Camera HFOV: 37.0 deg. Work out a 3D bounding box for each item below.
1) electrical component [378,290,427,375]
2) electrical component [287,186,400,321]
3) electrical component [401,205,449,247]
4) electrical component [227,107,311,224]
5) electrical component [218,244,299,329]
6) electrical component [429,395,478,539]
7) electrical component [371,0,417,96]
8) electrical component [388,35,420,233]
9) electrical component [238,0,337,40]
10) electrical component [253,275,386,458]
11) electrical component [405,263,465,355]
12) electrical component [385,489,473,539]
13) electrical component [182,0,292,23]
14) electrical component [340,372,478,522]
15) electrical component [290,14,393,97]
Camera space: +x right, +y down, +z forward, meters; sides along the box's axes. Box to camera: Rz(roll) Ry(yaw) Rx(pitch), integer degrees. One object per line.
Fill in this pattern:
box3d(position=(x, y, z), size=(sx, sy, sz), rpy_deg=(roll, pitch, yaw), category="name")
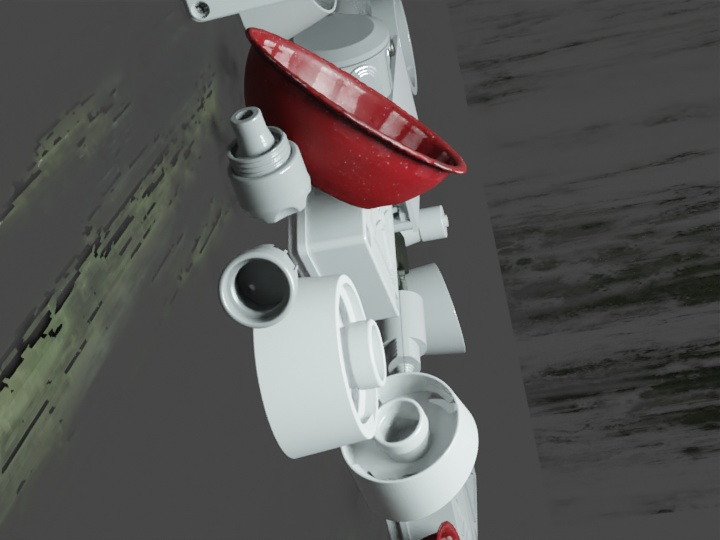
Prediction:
box3d(position=(0.039, 0.064, 0.980), size=(0.043, 0.043, 0.081), rpy_deg=(66, 17, -53), category="electrical component")
box3d(position=(-0.011, -0.032, 0.771), size=(0.108, 0.056, 0.108), rpy_deg=(65, 18, -54), category="electrical component")
box3d(position=(0.060, -0.046, 1.136), size=(0.044, 0.065, 0.044), rpy_deg=(-10, 90, -79), category="electrical component")
box3d(position=(-0.054, -0.061, 0.603), size=(0.043, 0.043, 0.062), rpy_deg=(-87, 162, -51), category="electrical component")
box3d(position=(-0.052, 0.007, 0.569), size=(0.046, 0.040, 0.040), rpy_deg=(-73, 151, -79), category="electrical component")
box3d(position=(0.076, 0.193, 1.022), size=(0.108, 0.056, 0.108), rpy_deg=(-80, 158, -61), category="electrical component")
box3d(position=(0.017, -0.224, 1.085), size=(0.108, 0.060, 0.108), rpy_deg=(-10, 90, -80), category="electrical component")
box3d(position=(0.014, -0.122, 0.973), size=(0.186, 0.060, 0.105), rpy_deg=(-84, 161, -56), category="electrical component")
box3d(position=(-0.059, -0.202, 0.717), size=(0.099, 0.064, 0.099), rpy_deg=(52, 26, -39), category="electrical component")
box3d(position=(-0.018, 0.054, 0.640), size=(0.108, 0.060, 0.108), rpy_deg=(-10, 90, -80), category="electrical component")
box3d(position=(0.075, 0.043, 1.133), size=(0.099, 0.064, 0.099), rpy_deg=(-10, 90, -80), category="electrical component")
box3d(position=(0.056, 0.206, 0.904), size=(0.078, 0.057, 0.113), rpy_deg=(-71, 149, -69), category="electrical component")
box3d(position=(-0.053, -0.198, 0.563), size=(0.056, 0.109, 0.108), rpy_deg=(-90, 166, -54), category="electrical component")
box3d(position=(0.035, 0.125, 0.770), size=(0.064, 0.099, 0.099), rpy_deg=(60, 22, -45), category="electrical component")
box3d(position=(-0.015, -0.154, 0.803), size=(0.080, 0.080, 0.051), rpy_deg=(-86, 168, -52), category="electrical component")
